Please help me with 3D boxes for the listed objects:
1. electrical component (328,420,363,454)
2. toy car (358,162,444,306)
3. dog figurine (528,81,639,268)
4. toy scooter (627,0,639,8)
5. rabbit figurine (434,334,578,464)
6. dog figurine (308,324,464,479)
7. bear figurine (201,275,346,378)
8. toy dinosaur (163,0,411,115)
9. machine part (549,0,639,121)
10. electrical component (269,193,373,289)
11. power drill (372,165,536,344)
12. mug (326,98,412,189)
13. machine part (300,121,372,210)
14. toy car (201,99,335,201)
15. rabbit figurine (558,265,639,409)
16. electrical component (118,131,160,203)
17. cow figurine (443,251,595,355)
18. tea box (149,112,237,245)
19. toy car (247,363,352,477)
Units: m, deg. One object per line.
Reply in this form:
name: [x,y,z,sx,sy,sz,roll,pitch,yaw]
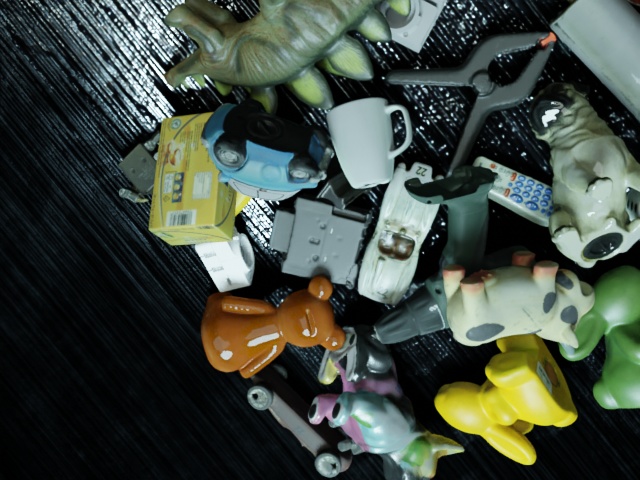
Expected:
electrical component: [0.057,0.281,0.800,0.021,0.094,0.063,-47,54,37]
toy car: [0.110,-0.008,0.741,0.074,0.056,0.201,19,103,6]
dog figurine: [0.314,-0.082,0.666,0.121,0.191,0.172,1,134,-14]
toy scooter: [0.370,-0.314,0.598,0.184,0.135,0.075,45,106,1]
rabbit figurine: [0.249,0.219,0.744,0.173,0.122,0.162,-29,104,28]
dog figurine: [0.102,0.239,0.763,0.219,0.191,0.108,30,147,-20]
bear figurine: [-0.067,0.116,0.773,0.196,0.132,0.120,-19,97,0]
toy dinosaur: [-0.026,-0.263,0.659,0.472,0.105,0.198,-14,126,34]
machine part: [0.363,-0.227,0.645,0.243,0.079,0.079,46,104,1]
electrical component: [-0.002,-0.002,0.762,0.134,0.058,0.114,13,100,7]
power drill: [0.161,0.020,0.685,0.232,0.086,0.207,-16,110,-6]
mug: [0.070,-0.125,0.704,0.110,0.081,0.107,-10,91,24]
machine part: [0.003,-0.103,0.740,0.139,0.084,0.039,45,143,11]
toy car: [-0.069,-0.103,0.687,0.162,0.109,0.102,18,138,-3]
rabbit figurine: [0.395,0.123,0.702,0.159,0.121,0.170,-17,79,20]
electrical component: [-0.256,-0.102,0.796,0.102,0.045,0.078,-34,94,14]
cow figurine: [0.247,0.082,0.653,0.195,0.086,0.127,-9,110,-15]
tea box: [-0.168,-0.084,0.734,0.098,0.068,0.169,-2,70,14]
toy car: [-0.033,0.265,0.799,0.202,0.089,0.053,43,109,1]
